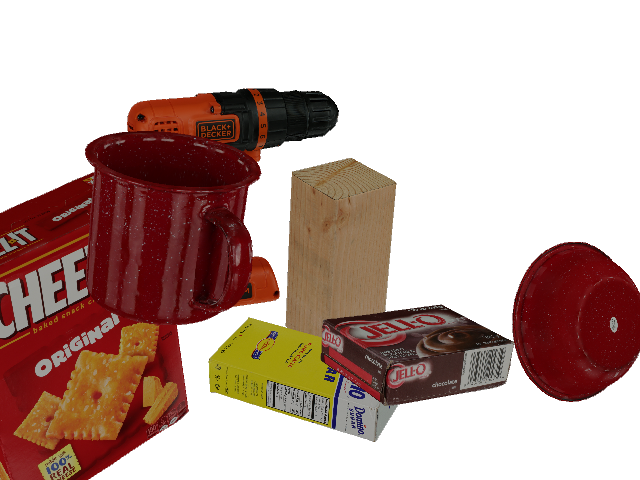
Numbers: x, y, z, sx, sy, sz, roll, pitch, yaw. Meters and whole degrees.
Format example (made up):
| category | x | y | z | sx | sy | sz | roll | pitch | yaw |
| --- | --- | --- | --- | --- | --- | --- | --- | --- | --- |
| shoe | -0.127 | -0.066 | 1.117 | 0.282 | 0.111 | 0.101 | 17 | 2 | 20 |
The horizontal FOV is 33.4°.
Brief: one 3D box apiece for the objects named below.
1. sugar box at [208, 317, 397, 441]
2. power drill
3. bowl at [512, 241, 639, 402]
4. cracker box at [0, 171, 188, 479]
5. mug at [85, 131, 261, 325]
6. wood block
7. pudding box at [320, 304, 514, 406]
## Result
| category | x | y | z | sx | sy | sz | roll | pitch | yaw |
| --- | --- | --- | --- | --- | --- | --- | --- | --- | --- |
| sugar box | -0.011 | 0.132 | 1.040 | 0.176 | 0.048 | 0.093 | 11 | 28 | 20 |
| power drill | -0.073 | -0.038 | 0.921 | 0.184 | 0.188 | 0.057 | -7 | 21 | -21 |
| bowl | 0.268 | 0.081 | 1.052 | 0.161 | 0.162 | 0.055 | 0 | -1 | -30 |
| cracker box | -0.187 | 0.076 | 0.791 | 0.072 | 0.214 | 0.163 | 26 | 42 | 38 |
| mug | -0.076 | -0.002 | 0.572 | 0.093 | 0.081 | 0.117 | -11 | 30 | -42 |
| wood block | 0.021 | 0.020 | 1.255 | 0.090 | 0.206 | 0.090 | -16 | 32 | -32 |
| pudding box | 0.069 | 0.081 | 0.782 | 0.113 | 0.039 | 0.090 | -3 | 17 | -31 |
